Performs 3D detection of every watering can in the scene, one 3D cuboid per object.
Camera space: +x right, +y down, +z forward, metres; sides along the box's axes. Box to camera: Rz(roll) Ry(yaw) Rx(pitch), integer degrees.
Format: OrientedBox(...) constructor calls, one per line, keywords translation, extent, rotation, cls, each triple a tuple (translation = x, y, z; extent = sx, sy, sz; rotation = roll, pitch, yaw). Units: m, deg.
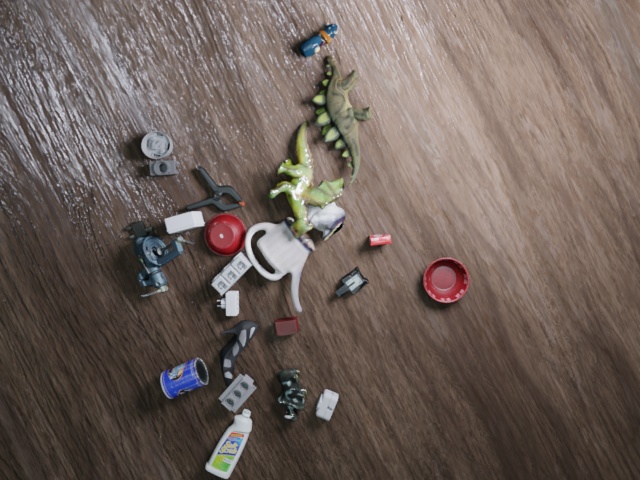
OrientedBox(translation=(-0.111, 0.068, 1.831), extent=(0.224, 0.104, 0.348), rotation=(-39, 89, 4), cls="watering can")

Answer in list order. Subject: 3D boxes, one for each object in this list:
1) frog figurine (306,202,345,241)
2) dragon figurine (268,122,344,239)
OrientedBox(translation=(0.006, -0.091, 1.817), extent=(0.160, 0.120, 0.139), rotation=(45, 62, 8), cls="frog figurine")
OrientedBox(translation=(-0.031, -0.205, 1.784), extent=(0.243, 0.121, 0.414), rotation=(20, 79, 9), cls="dragon figurine")
